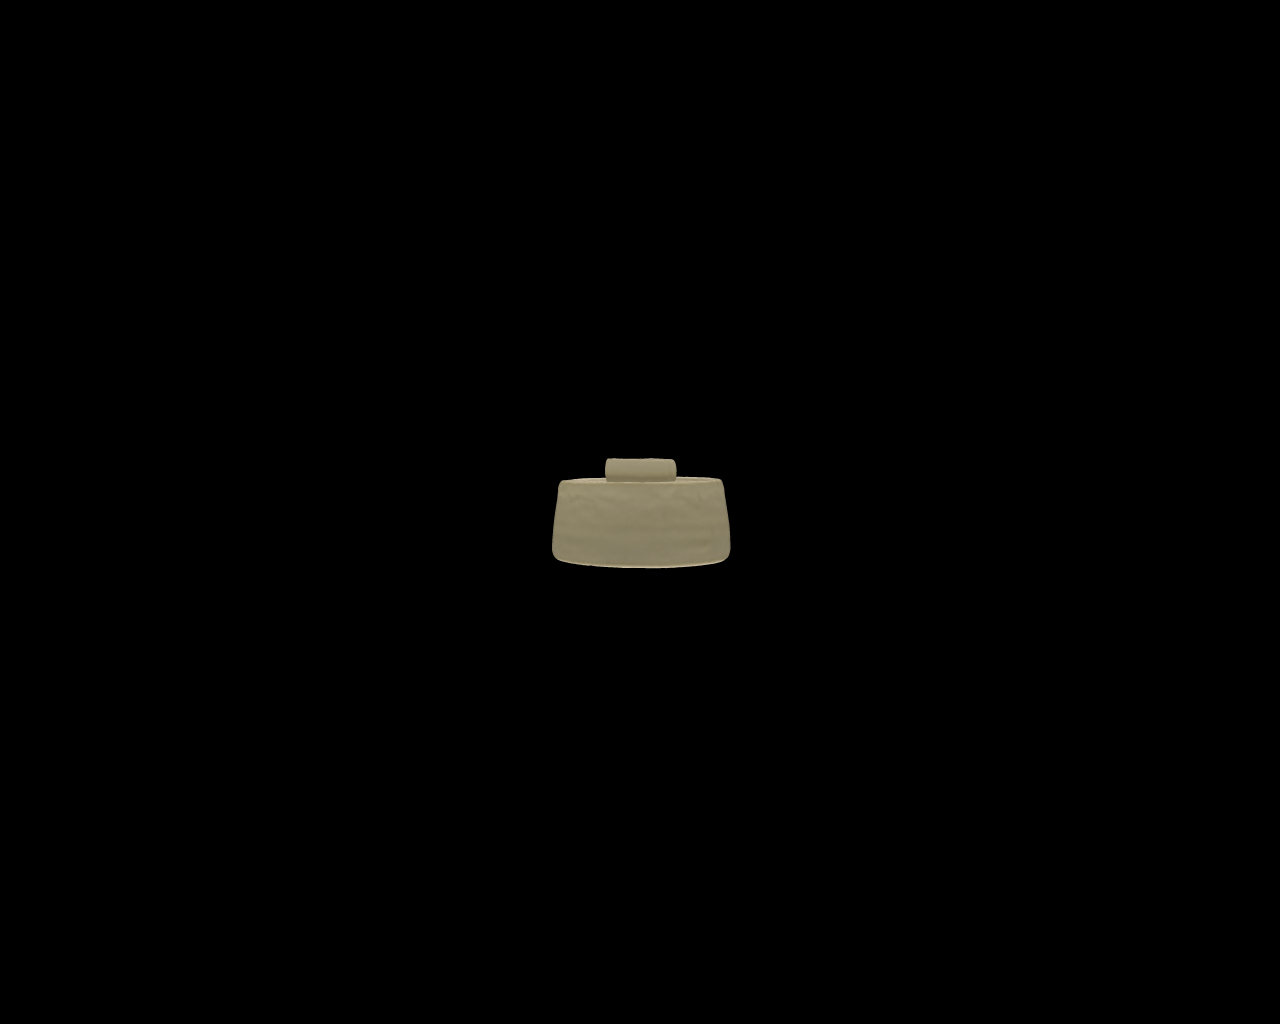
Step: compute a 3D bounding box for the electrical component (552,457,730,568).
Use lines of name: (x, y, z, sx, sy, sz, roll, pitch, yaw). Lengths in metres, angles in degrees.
electrical component: (0.001, -0.003, 0.650, 0.108, 0.060, 0.108, 0, 4, 0)
